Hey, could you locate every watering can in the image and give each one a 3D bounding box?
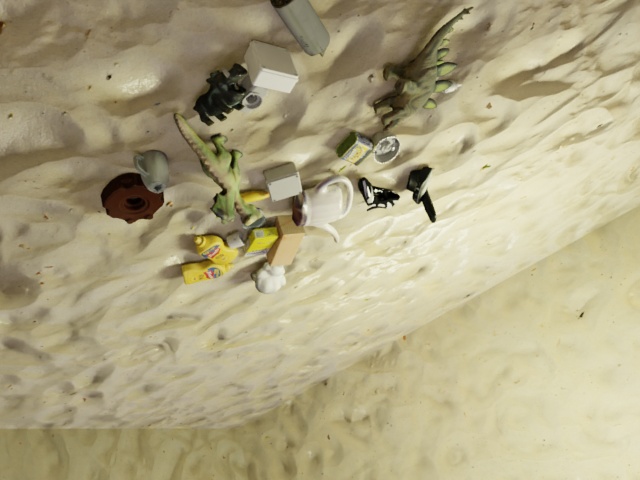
[{"bbox_3d":[0.006,-0.093,1.847,0.225,0.106,0.339,-10,138,-18],"label":"watering can"}]

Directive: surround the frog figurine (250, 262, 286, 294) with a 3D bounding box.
[{"bbox_3d":[-0.194,0.149,2.105,0.136,0.126,0.157,30,136,-29],"label":"frog figurine"}]

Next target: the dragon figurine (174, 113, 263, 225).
[{"bbox_3d":[-0.283,-0.162,1.458,0.121,0.248,0.404,-25,151,15],"label":"dragon figurine"}]
